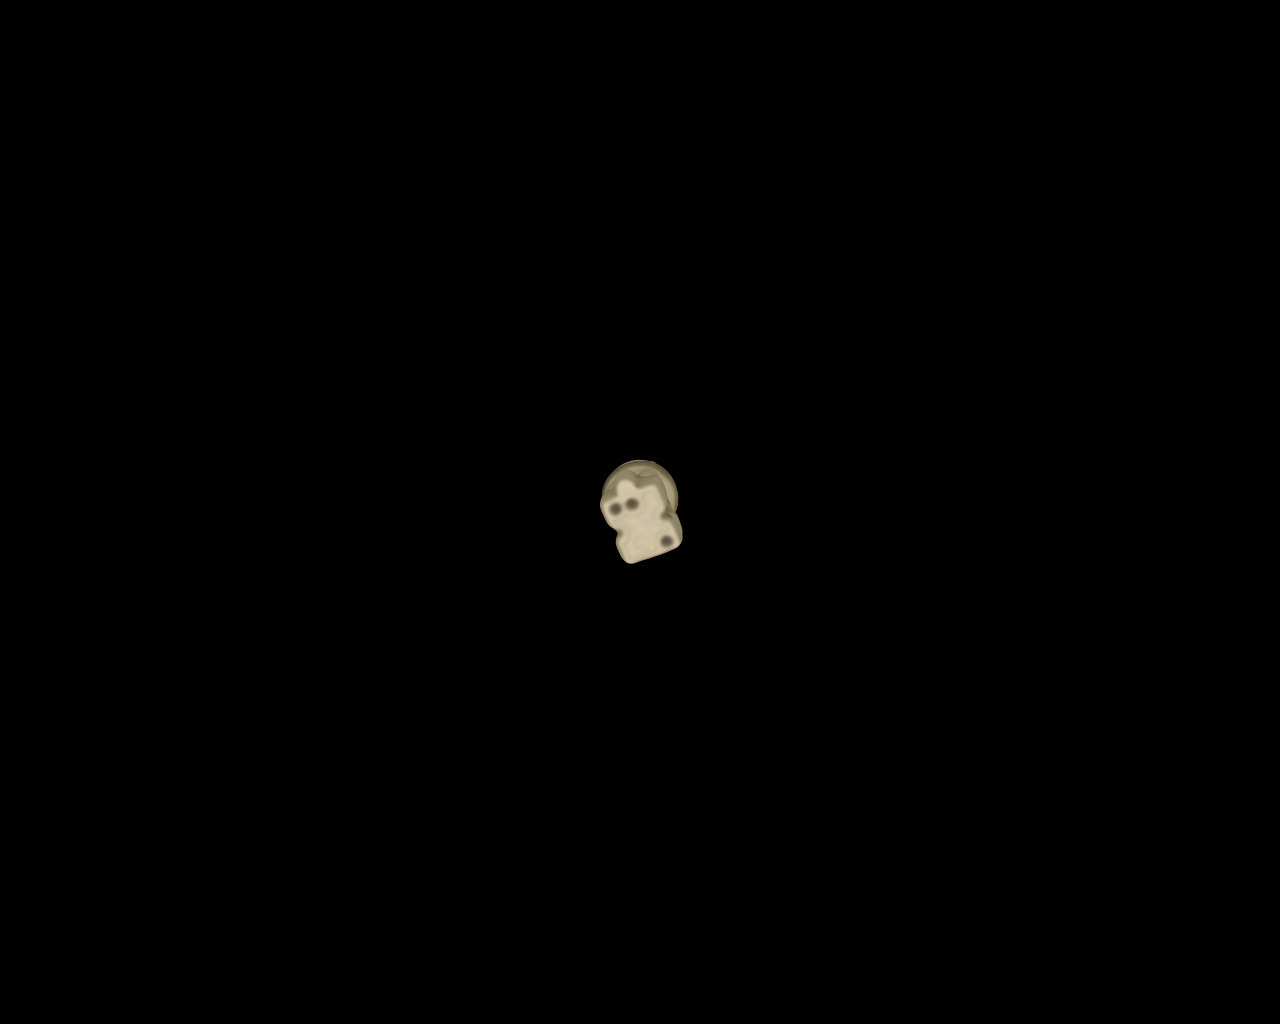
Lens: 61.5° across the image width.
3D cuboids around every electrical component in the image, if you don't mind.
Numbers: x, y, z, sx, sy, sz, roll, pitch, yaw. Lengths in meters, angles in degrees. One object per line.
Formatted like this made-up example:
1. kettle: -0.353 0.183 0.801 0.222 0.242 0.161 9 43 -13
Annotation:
1. electrical component: 0.001 -0.003 0.650 0.048 0.066 0.055 -19 20 7
